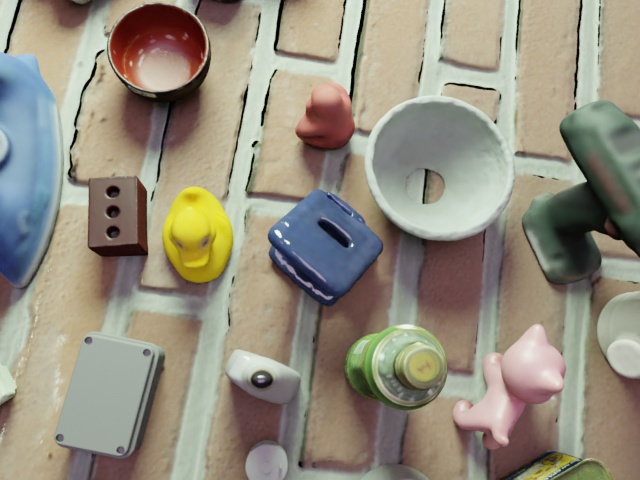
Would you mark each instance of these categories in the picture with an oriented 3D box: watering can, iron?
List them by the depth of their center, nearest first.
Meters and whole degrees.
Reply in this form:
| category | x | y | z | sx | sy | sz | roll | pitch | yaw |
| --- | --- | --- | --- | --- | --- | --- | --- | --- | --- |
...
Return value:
| category | x | y | z | sx | sy | sz | roll | pitch | yaw |
| --- | --- | --- | --- | --- | --- | --- | --- | --- | --- |
| watering can | 0.371 | 0.096 | 0.576 | 0.173 | 0.194 | 0.101 | -39 | 83 | -11 |
| iron | -0.339 | -0.086 | 0.579 | 0.118 | 0.141 | 0.258 | -10 | 79 | -7 |

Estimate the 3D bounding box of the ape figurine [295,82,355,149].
| category | x | y | z | sx | sy | sz | roll | pitch | yaw |
| --- | --- | --- | --- | --- | --- | --- | --- | --- | --- |
| ape figurine | 0.007 | -0.146 | 0.648 | 0.078 | 0.092 | 0.076 | -34 | 83 | -11 |

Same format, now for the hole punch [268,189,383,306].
| category | x | y | z | sx | sy | sz | roll | pitch | yaw |
| --- | --- | --- | --- | --- | --- | --- | --- | --- | --- |
| hole punch | 0.006 | 0.002 | 0.616 | 0.108 | 0.091 | 0.101 | 40 | 78 | 4 |

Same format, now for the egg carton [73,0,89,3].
| category | x | y | z | sx | sy | sz | roll | pitch | yaw |
| --- | --- | --- | --- | --- | --- | --- | --- | --- | --- |
| egg carton | -0.273 | -0.359 | 0.680 | 0.107 | 0.069 | 0.150 | 43 | 78 | 5 |

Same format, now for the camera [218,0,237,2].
| category | x | y | z | sx | sy | sz | roll | pitch | yaw |
| --- | --- | --- | --- | --- | --- | --- | --- | --- | --- |
| camera | -0.082 | -0.364 | 0.682 | 0.137 | 0.100 | 0.143 | 20 | 77 | 0 |

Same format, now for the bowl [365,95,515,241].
| category | x | y | z | sx | sy | sz | roll | pitch | yaw |
| --- | --- | --- | --- | --- | --- | --- | --- | --- | --- |
| bowl | 0.128 | -0.073 | 0.652 | 0.167 | 0.074 | 0.167 | 1 | 78 | -5 |

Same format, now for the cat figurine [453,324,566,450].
| category | x | y | z | sx | sy | sz | roll | pitch | yaw |
| --- | --- | --- | --- | --- | --- | --- | --- | --- | --- |
| cat figurine | 0.204 | 0.154 | 0.588 | 0.067 | 0.117 | 0.128 | 32 | 77 | 3 |

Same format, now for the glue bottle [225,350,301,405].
| category | x | y | z | sx | sy | sz | roll | pitch | yaw |
| --- | --- | --- | --- | --- | --- | --- | --- | --- | --- |
| glue bottle | -0.055 | 0.130 | 0.541 | 0.078 | 0.173 | 0.037 | 22 | 77 | 0 |

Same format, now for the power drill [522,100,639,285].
| category | x | y | z | sx | sy | sz | roll | pitch | yaw |
| --- | --- | --- | --- | --- | --- | --- | --- | --- | --- |
| power drill | 0.297 | -0.016 | 0.586 | 0.076 | 0.208 | 0.229 | -21 | 80 | -9 |

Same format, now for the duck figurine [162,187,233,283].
| category | x | y | z | sx | sy | sz | roll | pitch | yaw |
| --- | --- | --- | --- | --- | --- | --- | --- | --- | --- |
| duck figurine | -0.134 | -0.011 | 0.609 | 0.077 | 0.086 | 0.104 | -5 | 78 | -6 |
